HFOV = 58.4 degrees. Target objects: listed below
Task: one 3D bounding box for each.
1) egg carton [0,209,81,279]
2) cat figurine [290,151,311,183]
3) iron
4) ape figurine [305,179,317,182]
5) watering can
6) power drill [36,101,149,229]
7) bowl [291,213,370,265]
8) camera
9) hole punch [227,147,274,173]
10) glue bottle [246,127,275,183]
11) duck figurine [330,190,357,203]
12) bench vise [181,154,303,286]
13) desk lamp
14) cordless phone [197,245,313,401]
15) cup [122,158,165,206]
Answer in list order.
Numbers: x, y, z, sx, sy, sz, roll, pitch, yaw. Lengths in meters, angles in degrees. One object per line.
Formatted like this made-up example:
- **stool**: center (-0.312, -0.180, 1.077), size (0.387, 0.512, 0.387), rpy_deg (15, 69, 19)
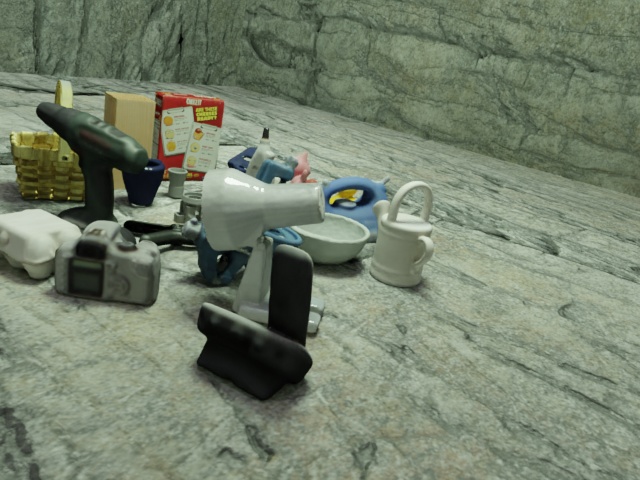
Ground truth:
- **egg carton**: center (-0.443, 0.003, 0.886), size (0.150, 0.069, 0.107), rpy_deg (20, 21, 25)
- **cat figurine**: center (-0.053, -0.177, 1.526), size (0.067, 0.118, 0.127), rpy_deg (5, 20, -15)
- **iron**: center (0.050, -0.079, 1.270), size (0.259, 0.141, 0.118), rpy_deg (-2, 23, -32)
- **ape figurine**: center (-0.024, -0.103, 1.372), size (0.078, 0.092, 0.076), rpy_deg (-2, 23, -31)
- **watering can**: center (0.155, -0.021, 1.085), size (0.172, 0.194, 0.101), rpy_deg (24, 23, 34)
- **power drill**: center (-0.429, -0.132, 1.059), size (0.229, 0.208, 0.076), rpy_deg (15, 20, 13)
- **bowl**: center (0.010, 0.004, 1.118), size (0.167, 0.075, 0.167), rpy_deg (10, 19, -3)
- **camera**: center (-0.305, 0.020, 0.863), size (0.143, 0.101, 0.136), rpy_deg (9, 19, -6)
- **hole punch**: center (-0.190, -0.203, 1.566), size (0.108, 0.091, 0.101), rpy_deg (24, 23, 33)
- **glue bottle**: center (-0.146, -0.200, 1.456), size (0.078, 0.173, 0.037), rpy_deg (17, 20, 17)
- **duck figurine**: center (0.075, -0.113, 1.464), size (0.104, 0.086, 0.078), rpy_deg (21, 22, 27)
- **bench vise**: center (-0.109, -0.032, 0.936), size (0.208, 0.220, 0.121), rpy_deg (-8, 26, -42)
- **desk lamp**: center (-0.079, 0.007, 0.852), size (0.203, 0.213, 0.118), rpy_deg (12, 19, 3)
- **cordless phone**: center (-0.072, 0.081, 0.692), size (0.147, 0.185, 0.094), rpy_deg (18, 21, 21)
- **cup**: center (-0.380, -0.127, 1.244), size (0.091, 0.095, 0.118), rpy_deg (14, 20, 9)
